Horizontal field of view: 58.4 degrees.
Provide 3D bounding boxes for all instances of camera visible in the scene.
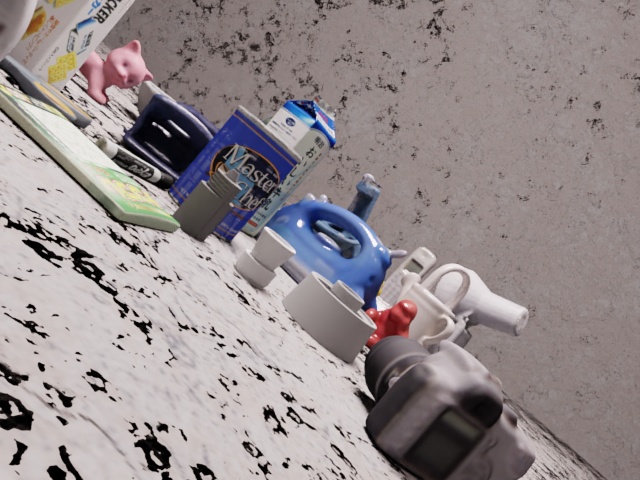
[{"bbox_3d":[0.106,0.143,0.514,0.144,0.100,0.136,40,3,-24],"label":"camera"}]

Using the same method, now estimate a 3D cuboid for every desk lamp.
[{"bbox_3d":[0.284,0.179,1.112,0.202,0.213,0.118,43,4,40],"label":"desk lamp"}]

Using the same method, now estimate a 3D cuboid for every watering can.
[{"bbox_3d":[0.197,0.120,1.065,0.172,0.194,0.101,43,4,37],"label":"watering can"}]

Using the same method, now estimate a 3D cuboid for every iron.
[{"bbox_3d":[0.008,0.003,0.901,0.257,0.141,0.119,42,3,25],"label":"iron"}]

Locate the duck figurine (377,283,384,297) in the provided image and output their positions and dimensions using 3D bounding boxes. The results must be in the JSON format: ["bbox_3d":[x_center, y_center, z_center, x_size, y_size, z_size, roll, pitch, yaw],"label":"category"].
[{"bbox_3d":[0.080,0.093,1.029,0.077,0.086,0.105,41,3,7],"label":"duck figurine"}]

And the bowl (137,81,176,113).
[{"bbox_3d":[-0.294,-0.230,1.116,0.167,0.074,0.167,41,3,-2],"label":"bowl"}]

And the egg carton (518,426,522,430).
[{"bbox_3d":[0.169,0.206,0.682,0.107,0.069,0.150,40,3,-22],"label":"egg carton"}]

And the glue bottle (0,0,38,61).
[{"bbox_3d":[-0.300,-0.260,0.559,0.078,0.173,0.037,39,3,-25],"label":"glue bottle"}]

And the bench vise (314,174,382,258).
[{"bbox_3d":[0.055,-0.029,1.195,0.121,0.219,0.208,42,3,24],"label":"bench vise"}]

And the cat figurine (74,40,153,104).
[{"bbox_3d":[-0.342,-0.286,0.930,0.128,0.117,0.067,40,3,-19],"label":"cat figurine"}]

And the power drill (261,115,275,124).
[{"bbox_3d":[-0.125,-0.177,1.181,0.076,0.208,0.229,41,3,-4],"label":"power drill"}]

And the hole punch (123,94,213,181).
[{"bbox_3d":[-0.211,-0.146,0.804,0.109,0.091,0.101,40,3,-19],"label":"hole punch"}]

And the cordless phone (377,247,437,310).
[{"bbox_3d":[0.195,0.115,1.184,0.147,0.185,0.094,42,3,16],"label":"cordless phone"}]

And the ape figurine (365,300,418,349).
[{"bbox_3d":[0.105,0.124,0.839,0.077,0.092,0.076,43,3,30],"label":"ape figurine"}]

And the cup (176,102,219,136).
[{"bbox_3d":[-0.216,-0.161,0.926,0.091,0.095,0.118,43,4,36],"label":"cup"}]
